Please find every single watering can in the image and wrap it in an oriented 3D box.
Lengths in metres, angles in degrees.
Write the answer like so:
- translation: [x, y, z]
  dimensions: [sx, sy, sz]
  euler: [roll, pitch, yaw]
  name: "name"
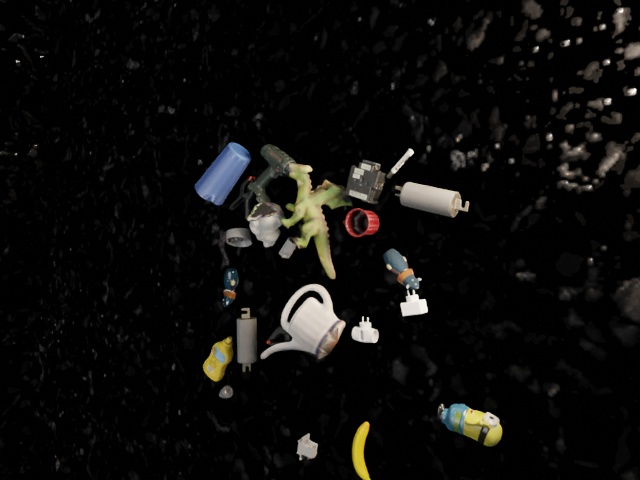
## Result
- translation: [-0.053, 0.324, 1.780]
  dimensions: [0.226, 0.345, 0.104]
  euler: [36, 11, 23]
  name: "watering can"

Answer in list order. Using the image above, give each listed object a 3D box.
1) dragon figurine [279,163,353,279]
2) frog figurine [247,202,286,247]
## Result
- translation: [0.005, -0.090, 1.786]
  dimensions: [0.240, 0.412, 0.123]
  euler: [-40, -7, 22]
  name: "dragon figurine"
- translation: [-0.191, -0.058, 1.925]
  dimensions: [0.137, 0.156, 0.125]
  euler: [-25, 43, -4]
  name: "frog figurine"
